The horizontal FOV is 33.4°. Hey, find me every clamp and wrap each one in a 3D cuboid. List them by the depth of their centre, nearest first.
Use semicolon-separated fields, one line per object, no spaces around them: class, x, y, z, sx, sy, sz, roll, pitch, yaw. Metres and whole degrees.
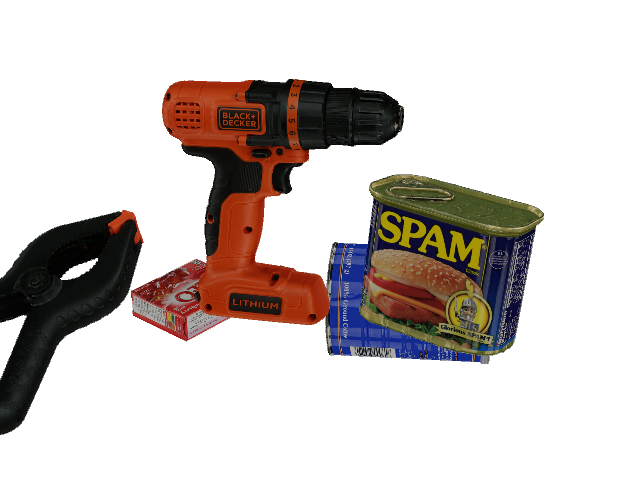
clamp;-0.190;0.037;0.687;0.120;0.039;0.171;27;53;18

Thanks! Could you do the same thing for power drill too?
power drill;-0.029;-0.032;0.825;0.184;0.188;0.057;5;17;14

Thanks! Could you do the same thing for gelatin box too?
gelatin box;-0.120;0.054;0.996;0.073;0.030;0.089;21;33;35

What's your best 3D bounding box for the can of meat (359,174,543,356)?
can of meat;0.075;0.014;0.642;0.102;0.084;0.057;18;23;29

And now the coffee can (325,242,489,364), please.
coffee can;0.080;0.055;0.945;0.140;0.103;0.102;2;0;8
